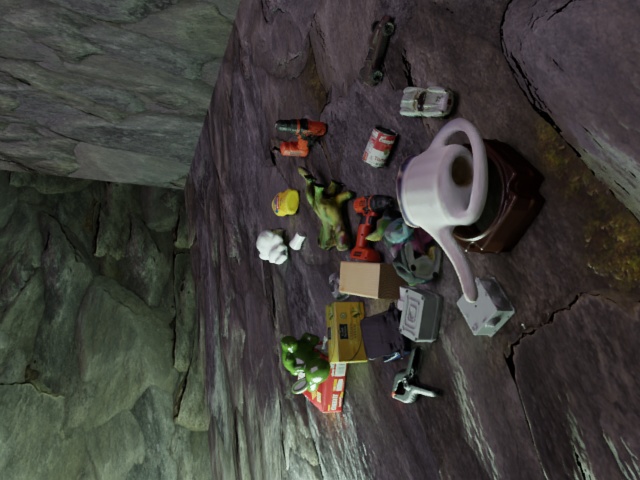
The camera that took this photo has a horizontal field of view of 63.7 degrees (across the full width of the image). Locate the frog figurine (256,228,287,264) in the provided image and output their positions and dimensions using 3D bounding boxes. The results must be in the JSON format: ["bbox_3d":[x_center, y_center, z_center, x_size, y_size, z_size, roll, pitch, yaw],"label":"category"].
[{"bbox_3d":[-0.191,0.035,2.046,0.135,0.121,0.163,-42,34,28],"label":"frog figurine"}]

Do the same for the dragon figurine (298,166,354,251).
[{"bbox_3d":[0.005,-0.085,1.698,0.416,0.122,0.239,-137,48,-59],"label":"dragon figurine"}]

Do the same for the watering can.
[{"bbox_3d":[0.240,-0.061,1.011,0.224,0.104,0.349,-5,80,64],"label":"watering can"}]
